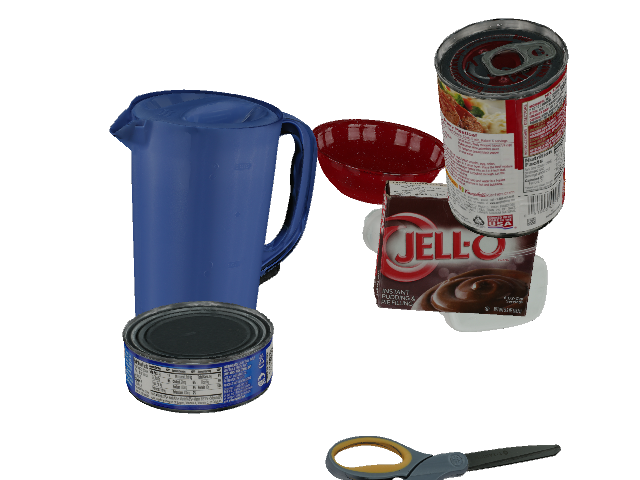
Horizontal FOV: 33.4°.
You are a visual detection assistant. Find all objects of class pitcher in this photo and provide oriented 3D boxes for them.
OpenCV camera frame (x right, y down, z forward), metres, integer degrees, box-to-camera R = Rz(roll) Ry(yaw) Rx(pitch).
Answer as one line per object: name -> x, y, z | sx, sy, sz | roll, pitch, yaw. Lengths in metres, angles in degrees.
pitcher -> -0.099, -0.009, 0.965 | 0.149, 0.243, 0.144 | 12, 22, 17

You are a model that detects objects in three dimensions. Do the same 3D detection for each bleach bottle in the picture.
bleach bottle -> 0.102, 0.013, 1.002 | 0.102, 0.068, 0.251 | -4, 16, -24

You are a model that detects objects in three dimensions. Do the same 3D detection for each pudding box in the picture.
pudding box -> 0.099, 0.005, 0.779 | 0.113, 0.090, 0.039 | 3, 26, -1

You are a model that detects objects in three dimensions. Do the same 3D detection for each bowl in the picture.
bowl -> 0.064, -0.084, 1.207 | 0.162, 0.055, 0.162 | 6, 27, -3

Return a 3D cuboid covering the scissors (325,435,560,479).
scissors -> 0.104, 0.199, 0.871 | 0.201, 0.016, 0.096 | 6, 44, -3

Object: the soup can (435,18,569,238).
soup can -> 0.100, -0.059, 0.582 | 0.068, 0.102, 0.068 | -6, 44, 6

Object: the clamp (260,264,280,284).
clamp -> -0.118, 0.064, 1.252 | 0.120, 0.039, 0.171 | -4, 37, 16

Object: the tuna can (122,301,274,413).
tuna can -> -0.069, 0.066, 0.612 | 0.086, 0.034, 0.086 | 0, 18, 0
